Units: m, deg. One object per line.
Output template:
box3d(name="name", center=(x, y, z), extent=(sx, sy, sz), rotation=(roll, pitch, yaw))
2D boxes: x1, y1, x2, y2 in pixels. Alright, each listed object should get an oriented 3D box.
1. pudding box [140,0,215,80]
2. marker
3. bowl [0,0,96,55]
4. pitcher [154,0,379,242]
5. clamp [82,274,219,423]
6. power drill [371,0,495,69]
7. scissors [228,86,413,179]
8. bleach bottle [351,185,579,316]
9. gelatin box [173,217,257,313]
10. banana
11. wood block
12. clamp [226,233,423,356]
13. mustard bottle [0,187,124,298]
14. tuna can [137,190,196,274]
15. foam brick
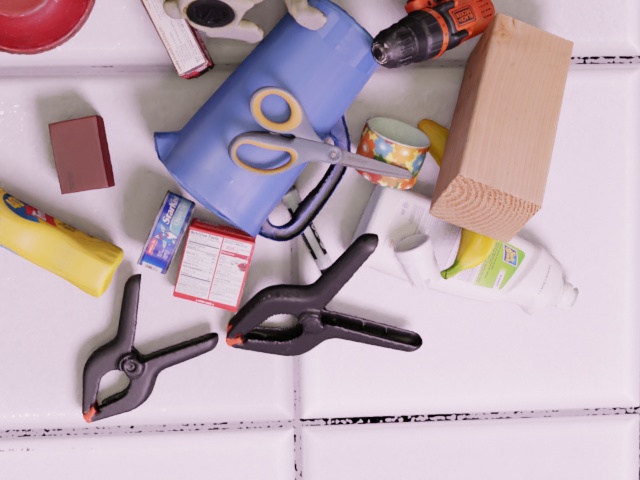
box3d(name="pudding box", center=(-0.151, -0.224, 1.108), extent=(0.039, 0.090, 0.113), rotation=(-28, 97, 1))
box3d(name="marker", center=(-0.008, 0.001, 1.177), extent=(0.020, 0.020, 0.121), rotation=(-27, 97, -1))
box3d(name="bowl", center=(-0.315, -0.276, 1.110), extent=(0.162, 0.055, 0.162), rotation=(0, 96, -4))
box3d(name="pitcher", center=(-0.040, -0.125, 1.113), extent=(0.145, 0.149, 0.243), rotation=(39, 89, 27))
box3d(name="clamp", center=(-0.209, 0.123, 1.167), extent=(0.171, 0.039, 0.120), rotation=(-42, 95, 2))
box3d(name="power drill", center=(0.088, -0.276, 1.095), extent=(0.184, 0.057, 0.187), rotation=(-29, 97, -43))
box3d(name="scissors", center=(0.005, -0.105, 1.061), extent=(0.201, 0.016, 0.096), rotation=(-3, 104, -23))
box3d(name="bleach bottle", center=(0.163, 0.026, 1.169), extent=(0.250, 0.068, 0.102), rotation=(23, 91, -8))
box3d(name="gelatin box", center=(-0.114, 0.027, 1.158), extent=(0.073, 0.030, 0.089), rotation=(14, 111, -5))
box3d(name="banana", center=(0.150, -0.047, 1.130), extent=(0.069, 0.037, 0.198), rotation=(7, 56, -20))
box3d(name="wood block", center=(0.186, -0.115, 1.094), extent=(0.090, 0.090, 0.206), rotation=(20, 62, -6))
box3d(name="clamp", center=(-0.006, 0.071, 1.147), extent=(0.210, 0.036, 0.164), rotation=(-9, 126, 11))
box3d(name="mustard bottle", center=(-0.303, -0.006, 1.119), extent=(0.191, 0.096, 0.058), rotation=(27, 94, -6))
box3d(name="tuna can", center=(-0.163, -0.007, 1.133), extent=(0.033, 0.086, 0.086), rotation=(23, 94, -7))
box3d(name="foam brick", center=(-0.253, -0.090, 1.135), extent=(0.053, 0.051, 0.078), rotation=(-9, 96, -2))
